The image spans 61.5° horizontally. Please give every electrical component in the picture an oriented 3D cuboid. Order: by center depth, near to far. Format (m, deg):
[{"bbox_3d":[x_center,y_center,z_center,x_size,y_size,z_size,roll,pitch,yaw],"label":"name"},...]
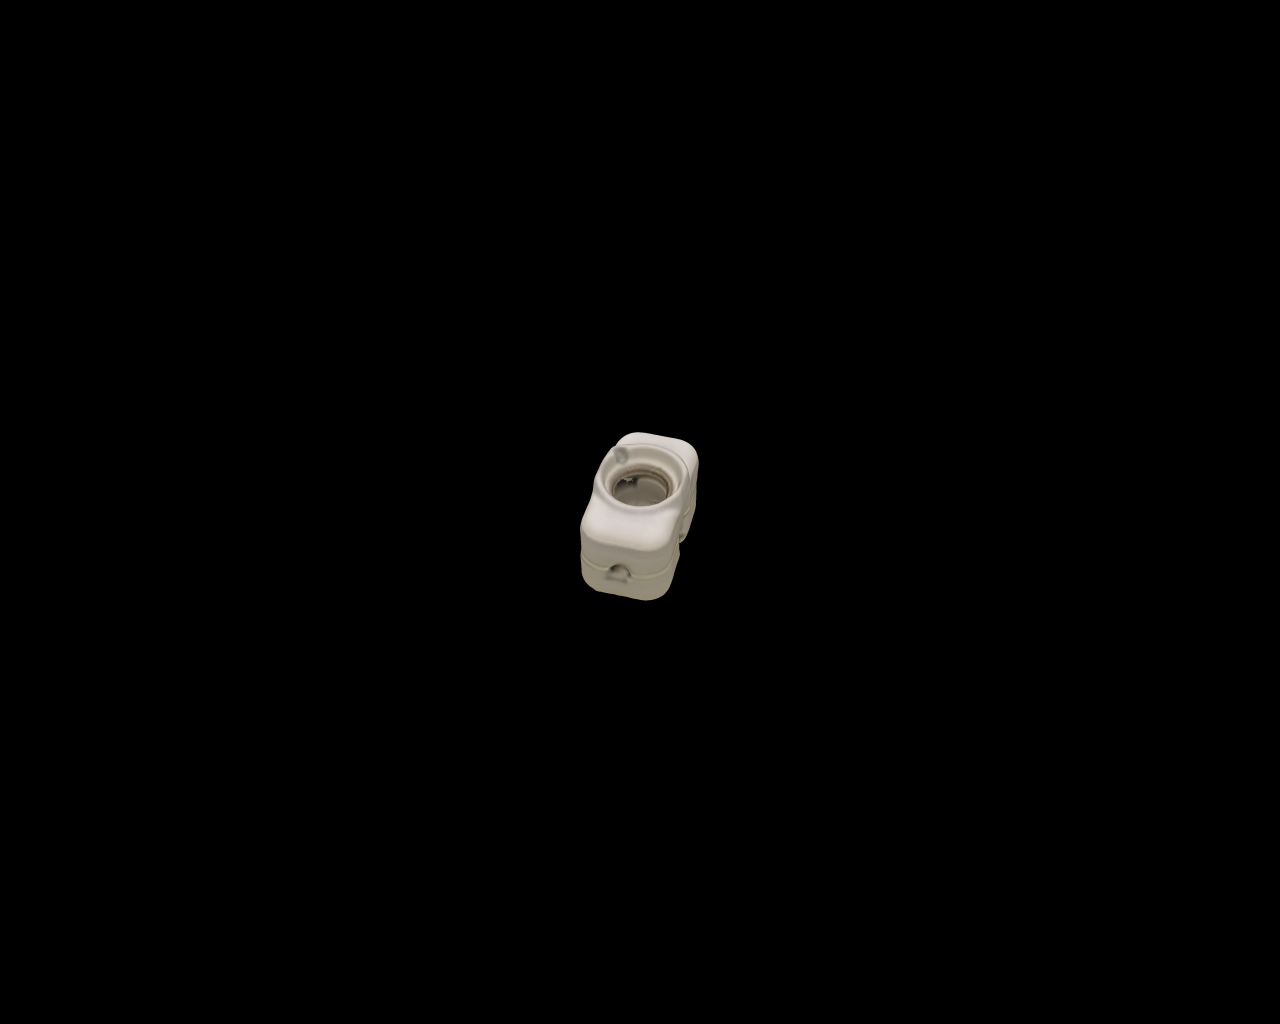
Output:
[{"bbox_3d":[0.001,-0.003,0.650,0.054,0.059,0.095,11,47,11],"label":"electrical component"}]
